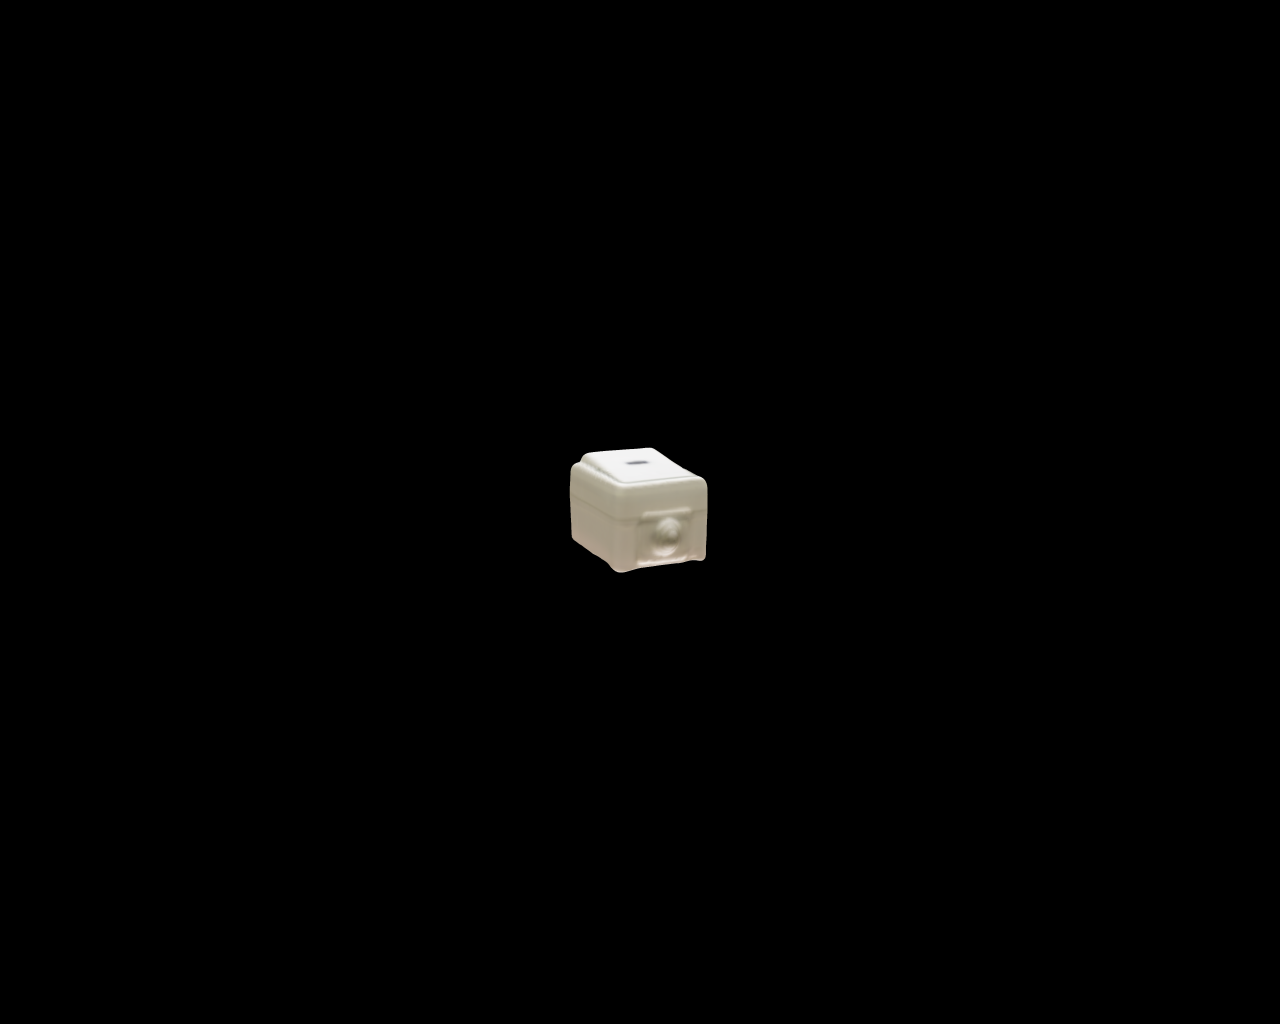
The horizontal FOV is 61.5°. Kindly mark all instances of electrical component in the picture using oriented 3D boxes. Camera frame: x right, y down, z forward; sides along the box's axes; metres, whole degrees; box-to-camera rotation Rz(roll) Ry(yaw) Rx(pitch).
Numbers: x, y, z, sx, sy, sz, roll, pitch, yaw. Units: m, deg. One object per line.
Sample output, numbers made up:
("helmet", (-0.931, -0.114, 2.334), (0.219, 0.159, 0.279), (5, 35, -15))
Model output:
("electrical component", (0.001, -0.003, 0.650), (0.062, 0.061, 0.096), (-6, 15, -23))
